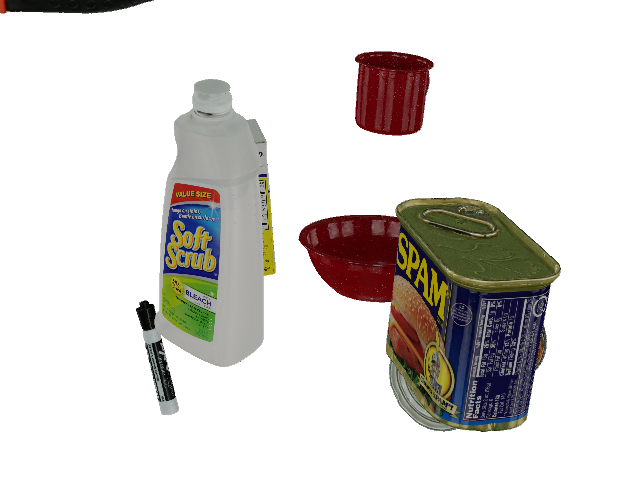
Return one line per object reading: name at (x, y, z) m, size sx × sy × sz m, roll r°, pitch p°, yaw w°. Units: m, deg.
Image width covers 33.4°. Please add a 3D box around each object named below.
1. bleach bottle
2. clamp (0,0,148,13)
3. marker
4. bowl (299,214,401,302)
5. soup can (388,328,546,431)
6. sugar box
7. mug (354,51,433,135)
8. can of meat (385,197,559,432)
bleach bottle at (-0.094, -0.018, 0.895) m, size 0.103 × 0.251 × 0.067 m, roll 26°, pitch 40°, yaw 31°
clamp at (-0.104, -0.157, 0.602) m, size 0.171 × 0.039 × 0.120 m, roll -10°, pitch 24°, yaw -25°
marker at (-0.167, 0.119, 1.090) m, size 0.020 × 0.121 × 0.020 m, roll -11°, pitch 13°, yaw 2°
bowl at (0.058, 0.022, 1.103) m, size 0.162 × 0.055 × 0.162 m, roll 2°, pitch 18°, yaw -1°
soup can at (0.100, 0.080, 0.723) m, size 0.069 × 0.068 × 0.102 m, roll 0°, pitch 15°, yaw 38°
sugar box at (-0.087, -0.052, 1.317) m, size 0.048 × 0.176 × 0.093 m, roll -9°, pitch 24°, yaw -8°
mug at (0.092, -0.177, 1.277) m, size 0.093 × 0.081 × 0.117 m, roll 20°, pitch 28°, yaw 33°
can of meat at (0.072, 0.035, 0.538) m, size 0.057 × 0.084 × 0.102 m, roll -3°, pitch 24°, yaw -16°
